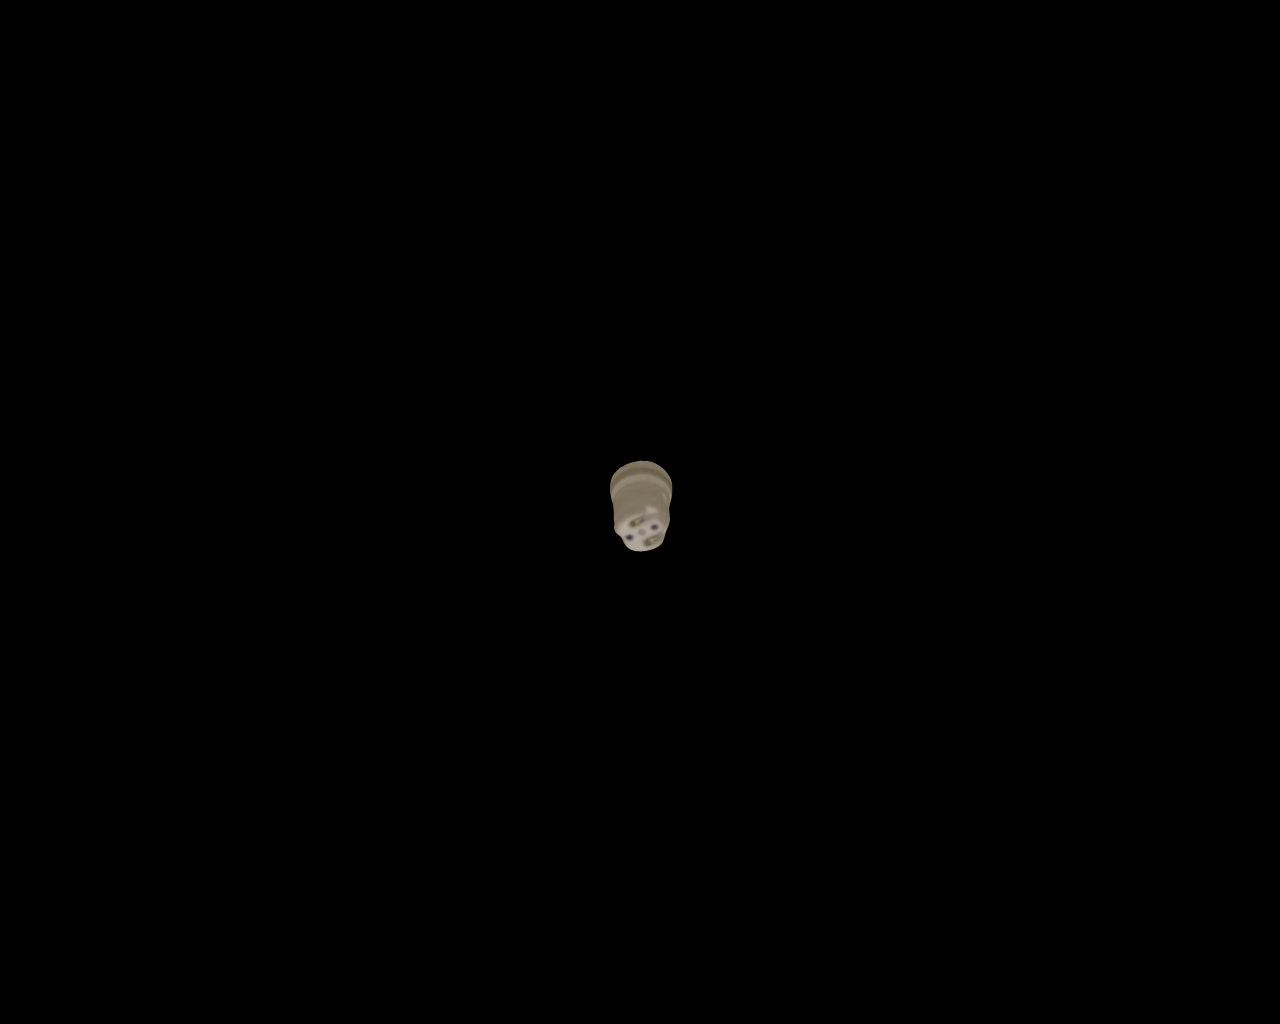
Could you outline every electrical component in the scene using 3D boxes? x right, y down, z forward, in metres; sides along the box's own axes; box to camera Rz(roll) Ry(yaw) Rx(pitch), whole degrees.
[{"bbox_3d":[0.001,-0.003,0.650,0.040,0.040,0.046,0,43,0],"label":"electrical component"}]
